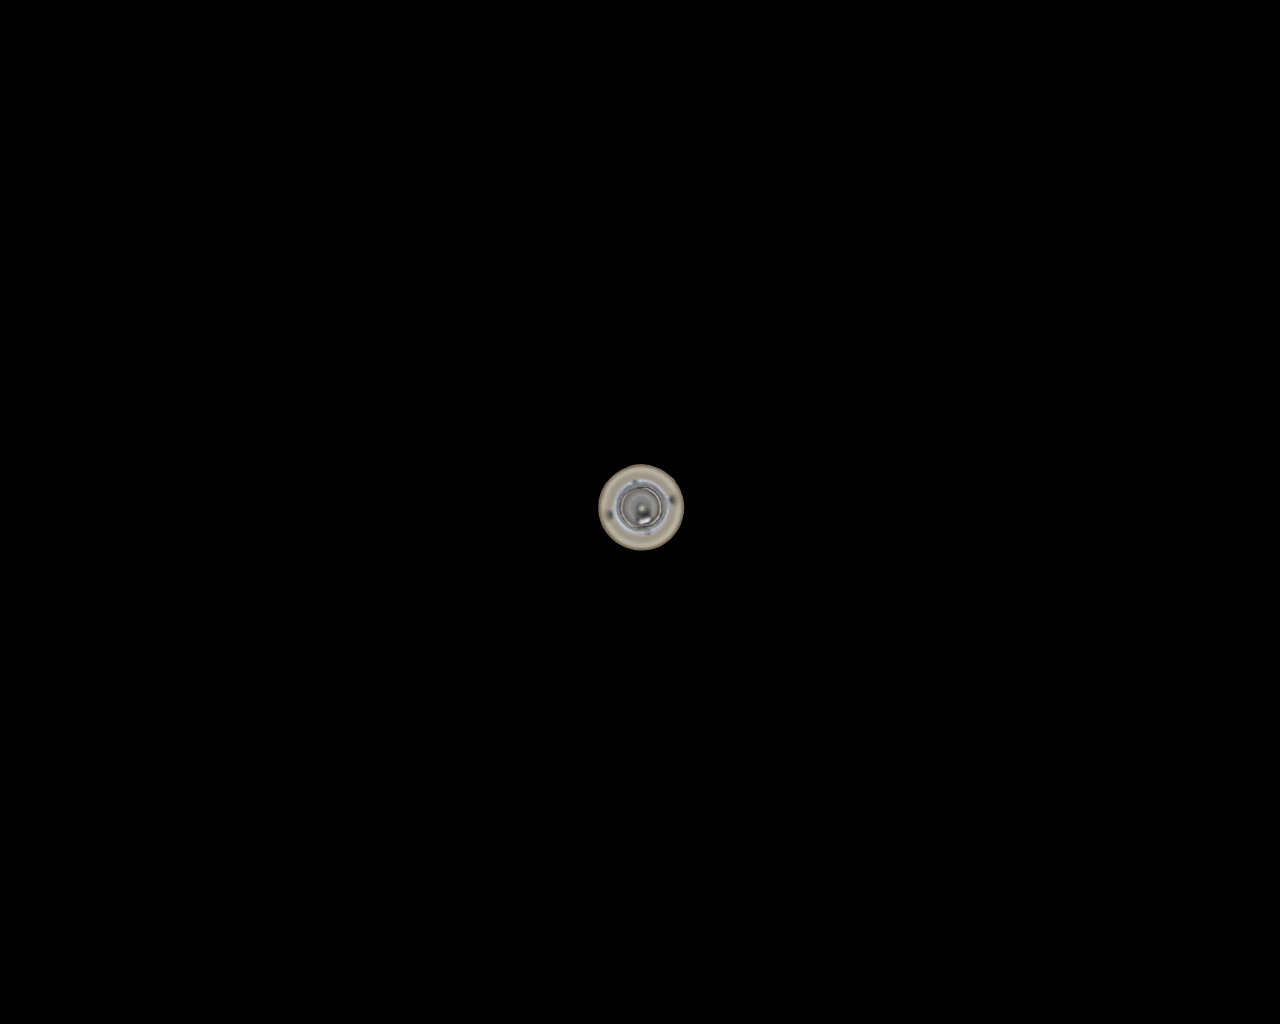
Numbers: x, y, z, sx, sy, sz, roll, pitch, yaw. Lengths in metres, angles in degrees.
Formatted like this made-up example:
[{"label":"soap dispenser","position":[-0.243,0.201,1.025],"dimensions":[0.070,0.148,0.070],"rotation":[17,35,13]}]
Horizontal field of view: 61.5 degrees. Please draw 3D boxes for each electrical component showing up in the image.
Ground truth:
[{"label":"electrical component","position":[0.001,-0.003,0.650],"dimensions":[0.055,0.055,0.047],"rotation":[0,0,0]}]
